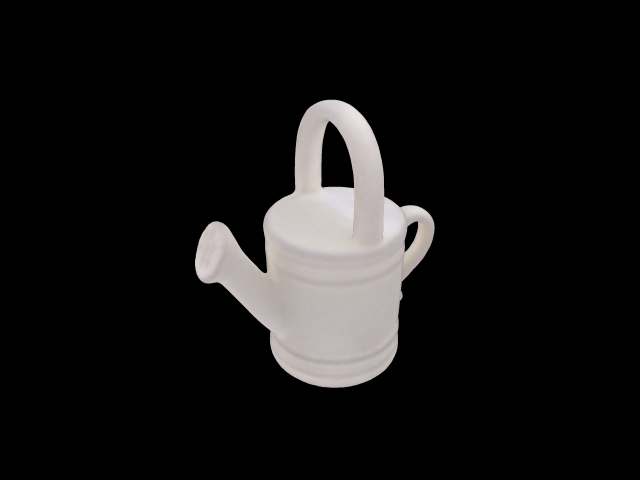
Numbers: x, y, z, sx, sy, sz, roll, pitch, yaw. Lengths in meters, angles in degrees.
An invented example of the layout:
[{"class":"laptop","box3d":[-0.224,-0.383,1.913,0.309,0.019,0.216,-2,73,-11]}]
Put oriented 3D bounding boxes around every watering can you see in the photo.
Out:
[{"class":"watering can","box3d":[0.005,0.002,0.398,0.100,0.194,0.173,25,39,35]}]
